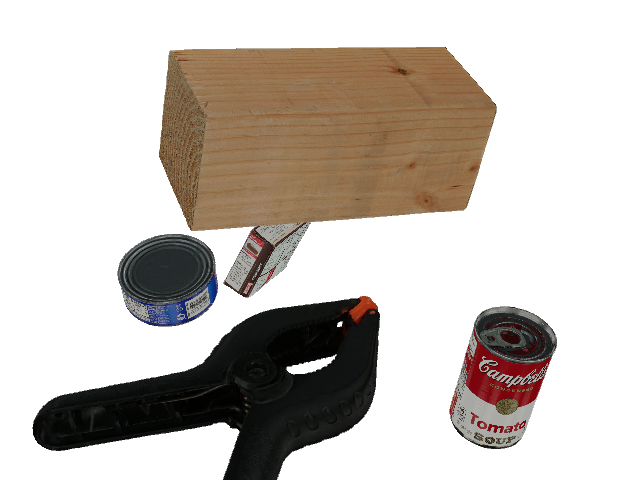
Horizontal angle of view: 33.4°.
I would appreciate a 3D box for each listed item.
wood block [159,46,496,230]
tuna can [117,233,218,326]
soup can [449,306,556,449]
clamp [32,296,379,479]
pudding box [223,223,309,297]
[{"bbox_3d":[0.003,-0.074,0.735,0.205,0.090,0.091,-5,40,-22],"label":"wood block"},{"bbox_3d":[-0.134,0.035,0.943,0.086,0.034,0.086,-2,43,2],"label":"tuna can"},{"bbox_3d":[0.150,0.115,0.890,0.068,0.102,0.068,7,35,-5],"label":"soup can"},{"bbox_3d":[-0.026,0.079,0.475,0.171,0.039,0.120,-25,49,-30],"label":"clamp"},{"bbox_3d":[-0.062,0.010,1.306,0.039,0.090,0.113,34,31,9],"label":"pudding box"}]
